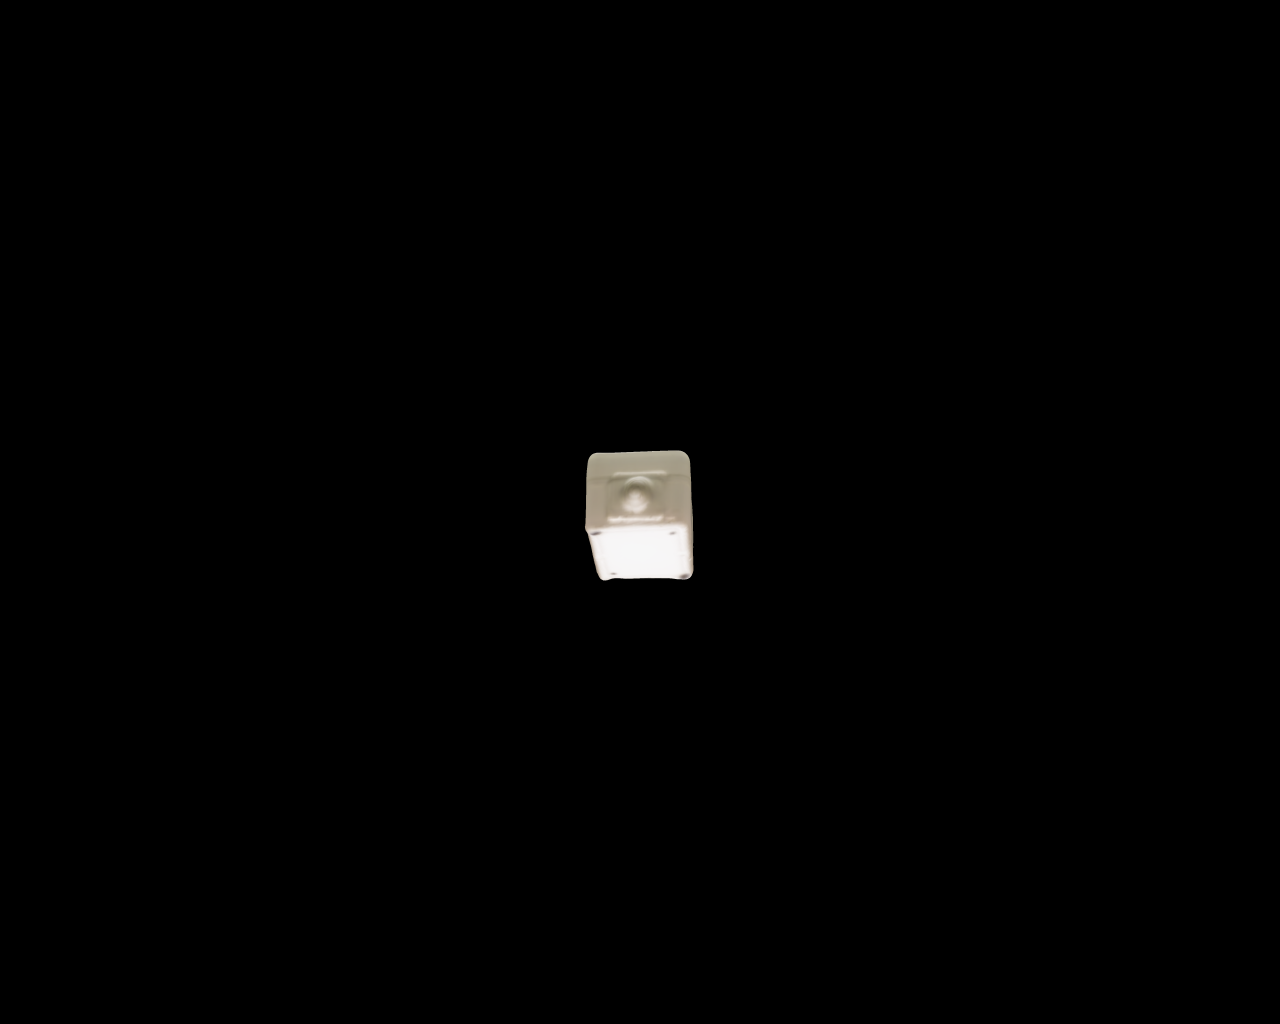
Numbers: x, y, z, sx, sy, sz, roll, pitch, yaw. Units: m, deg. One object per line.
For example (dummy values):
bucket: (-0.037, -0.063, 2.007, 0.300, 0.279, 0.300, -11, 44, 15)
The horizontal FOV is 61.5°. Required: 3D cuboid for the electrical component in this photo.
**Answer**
electrical component: (0.001, -0.003, 0.650, 0.062, 0.061, 0.096, -2, -27, 3)
